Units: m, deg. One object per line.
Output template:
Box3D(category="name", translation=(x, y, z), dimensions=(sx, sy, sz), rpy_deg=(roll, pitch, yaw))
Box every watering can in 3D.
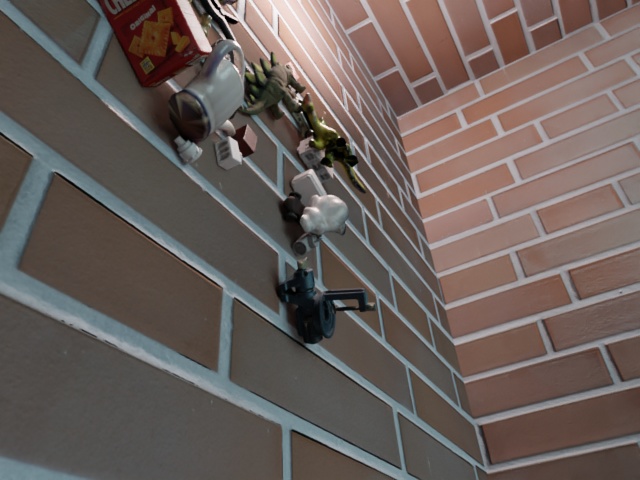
Box3D(category="watering can", translation=(-0.250, -0.306, 1.211), dimensions=(0.104, 0.228, 0.340), rpy_deg=(31, -31, 7))

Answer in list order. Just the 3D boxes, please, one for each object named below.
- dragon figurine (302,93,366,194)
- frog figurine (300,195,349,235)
Box3D(category="dragon figurine", translation=(0.046, -0.359, 1.879), dimensions=(0.121, 0.249, 0.403), rpy_deg=(-27, -48, 14))
Box3D(category="frog figurine", translation=(0.005, -0.076, 1.519), dimensions=(0.159, 0.140, 0.121), rpy_deg=(7, -45, -49))
